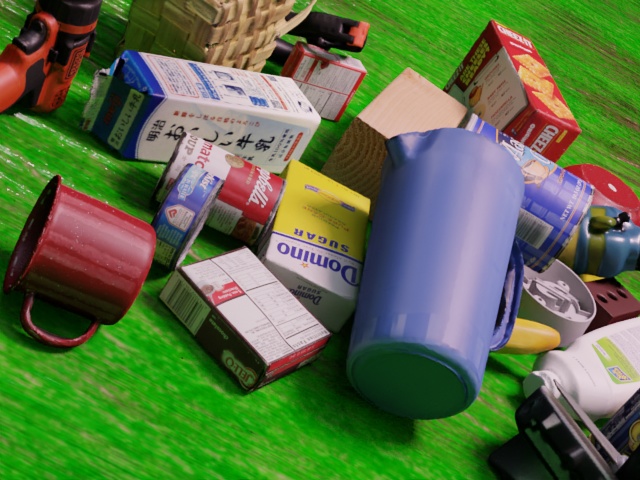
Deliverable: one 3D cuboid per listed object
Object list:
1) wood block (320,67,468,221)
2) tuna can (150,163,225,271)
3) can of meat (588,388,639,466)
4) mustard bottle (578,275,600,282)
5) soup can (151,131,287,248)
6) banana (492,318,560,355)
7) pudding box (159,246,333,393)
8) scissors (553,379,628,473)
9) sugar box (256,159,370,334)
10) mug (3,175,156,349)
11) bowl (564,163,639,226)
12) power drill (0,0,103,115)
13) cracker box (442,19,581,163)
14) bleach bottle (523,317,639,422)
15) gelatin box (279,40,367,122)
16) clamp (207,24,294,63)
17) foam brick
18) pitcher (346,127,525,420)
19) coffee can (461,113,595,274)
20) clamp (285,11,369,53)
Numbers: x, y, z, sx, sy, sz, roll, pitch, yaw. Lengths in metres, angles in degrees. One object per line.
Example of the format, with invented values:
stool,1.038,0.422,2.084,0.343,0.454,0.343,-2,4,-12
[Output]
wood block,0.083,-0.106,1.172,0.091,0.090,0.205,35,30,3
tuna can,-0.112,-0.019,0.869,0.033,0.086,0.086,29,30,-3
can of meat,0.309,0.186,0.964,0.102,0.084,0.057,32,30,-2
mustard bottle,0.271,-0.031,1.269,0.096,0.058,0.192,-6,47,-49
soup can,-0.089,-0.045,0.945,0.102,0.069,0.068,26,31,-9
banana,0.128,0.060,1.001,0.198,0.037,0.069,34,73,9
pudding box,-0.058,0.061,0.850,0.113,0.039,0.089,46,32,18
scissors,0.261,0.212,0.908,0.201,0.016,0.096,43,37,-8
sugar box,-0.006,0.001,0.978,0.093,0.048,0.176,26,30,-11
mug,-0.173,0.022,0.763,0.081,0.093,0.117,25,62,-22
bowl,0.361,-0.049,1.382,0.162,0.055,0.162,23,32,-16
power drill,-0.247,-0.152,0.859,0.057,0.185,0.187,36,40,7
cracker box,0.205,-0.133,1.250,0.072,0.164,0.213,22,32,-22
bleach bottle,0.285,0.126,1.052,0.250,0.068,0.103,-2,42,-41
gelatin box,-0.003,-0.180,1.216,0.089,0.073,0.030,12,35,-30
clamp,-0.119,-0.259,1.259,0.165,0.036,0.209,47,33,18
foam brick,0.298,0.077,1.143,0.078,0.051,0.053,-7,48,-47
pitcher,0.105,0.034,0.916,0.149,0.145,0.242,11,49,7
coffee can,0.183,-0.046,1.053,0.140,0.103,0.102,31,30,1
clamp,-0.009,-0.241,1.215,0.120,0.039,0.172,10,2,-26
